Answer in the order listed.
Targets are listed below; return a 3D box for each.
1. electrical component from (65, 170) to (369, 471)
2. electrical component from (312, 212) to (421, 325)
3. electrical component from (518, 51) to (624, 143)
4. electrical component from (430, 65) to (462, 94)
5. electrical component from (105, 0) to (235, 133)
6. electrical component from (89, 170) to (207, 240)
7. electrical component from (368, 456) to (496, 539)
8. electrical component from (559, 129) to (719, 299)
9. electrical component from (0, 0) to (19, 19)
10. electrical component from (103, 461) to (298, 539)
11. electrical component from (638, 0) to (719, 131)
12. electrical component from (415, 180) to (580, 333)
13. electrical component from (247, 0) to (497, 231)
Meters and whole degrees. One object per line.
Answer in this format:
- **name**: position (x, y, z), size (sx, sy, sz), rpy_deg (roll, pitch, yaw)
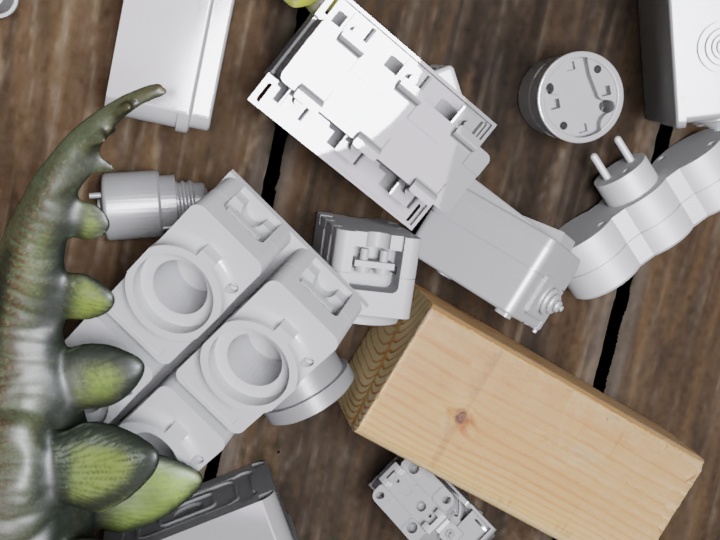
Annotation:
- **electrical component**: position (-0.101, 0.049, 0.605), size (0.105, 0.060, 0.186), rpy_deg (45, 117, -5)
- **electrical component**: position (0.000, 0.000, 0.648), size (0.050, 0.089, 0.055), rpy_deg (6, 98, -11)
- **electrical component**: position (0.130, -0.108, 0.675), size (0.055, 0.047, 0.055), rpy_deg (-2, 100, -10)
- **electrical component**: position (0.033, -0.079, 0.663), size (0.066, 0.047, 0.076), rpy_deg (-21, 104, -5)
- **electrical component**: position (-0.104, -0.138, 0.612), size (0.057, 0.078, 0.113), rpy_deg (11, 97, -9)
- **electrical component**: position (-0.121, -0.040, 0.645), size (0.078, 0.040, 0.040), rpy_deg (-4, 100, -10)
- **electrical component**: position (0.042, 0.150, 0.689), size (0.042, 0.064, 0.081), rpy_deg (-46, 62, -2)
- **electrical component**: position (0.176, -0.050, 0.691), size (0.138, 0.052, 0.073), rpy_deg (-36, 104, -2)
- **electrical component**: position (-0.231, -0.197, 0.589), size (0.078, 0.057, 0.113), rpy_deg (-1, 100, -10)
- **electrical component**: position (-0.097, 0.173, 0.667), size (0.113, 0.078, 0.057), rpy_deg (-20, 100, -6)
- **electrical component**: position (0.206, -0.136, 0.659), size (0.048, 0.099, 0.099), rpy_deg (-6, 101, 4)
- **electrical component**: position (0.089, -0.008, 0.655), size (0.096, 0.062, 0.061), rpy_deg (33, 94, 29)
- **electrical component**: position (0.010, -0.087, 0.598), size (0.121, 0.063, 0.078), rpy_deg (38, 95, -16)
